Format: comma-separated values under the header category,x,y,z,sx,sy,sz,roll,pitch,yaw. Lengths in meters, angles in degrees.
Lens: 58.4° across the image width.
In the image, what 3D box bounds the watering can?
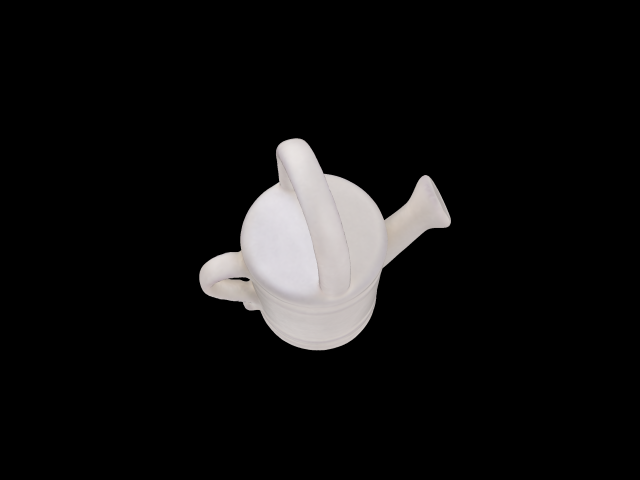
category,x,y,z,sx,sy,sz,roll,pitch,yaw
watering can,0.003,0.000,0.401,0.173,0.194,0.100,-37,70,-16
